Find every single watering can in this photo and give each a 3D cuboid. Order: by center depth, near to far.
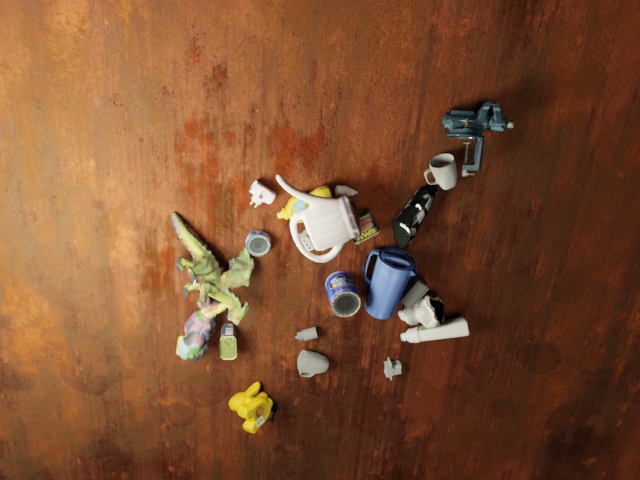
[{"bbox_3d":[0.005,-0.082,1.637,0.224,0.341,0.106,-20,28,0],"label":"watering can"}]

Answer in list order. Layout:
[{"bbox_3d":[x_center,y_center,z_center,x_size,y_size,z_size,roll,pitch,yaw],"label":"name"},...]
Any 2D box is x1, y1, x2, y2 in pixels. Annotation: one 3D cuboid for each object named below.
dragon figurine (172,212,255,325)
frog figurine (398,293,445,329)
[{"bbox_3d":[-0.338,0.088,1.716,0.244,0.411,0.121,-11,-3,-34],"label":"dragon figurine"},{"bbox_3d":[0.381,0.271,1.922,0.157,0.137,0.125,-31,9,44],"label":"frog figurine"}]
